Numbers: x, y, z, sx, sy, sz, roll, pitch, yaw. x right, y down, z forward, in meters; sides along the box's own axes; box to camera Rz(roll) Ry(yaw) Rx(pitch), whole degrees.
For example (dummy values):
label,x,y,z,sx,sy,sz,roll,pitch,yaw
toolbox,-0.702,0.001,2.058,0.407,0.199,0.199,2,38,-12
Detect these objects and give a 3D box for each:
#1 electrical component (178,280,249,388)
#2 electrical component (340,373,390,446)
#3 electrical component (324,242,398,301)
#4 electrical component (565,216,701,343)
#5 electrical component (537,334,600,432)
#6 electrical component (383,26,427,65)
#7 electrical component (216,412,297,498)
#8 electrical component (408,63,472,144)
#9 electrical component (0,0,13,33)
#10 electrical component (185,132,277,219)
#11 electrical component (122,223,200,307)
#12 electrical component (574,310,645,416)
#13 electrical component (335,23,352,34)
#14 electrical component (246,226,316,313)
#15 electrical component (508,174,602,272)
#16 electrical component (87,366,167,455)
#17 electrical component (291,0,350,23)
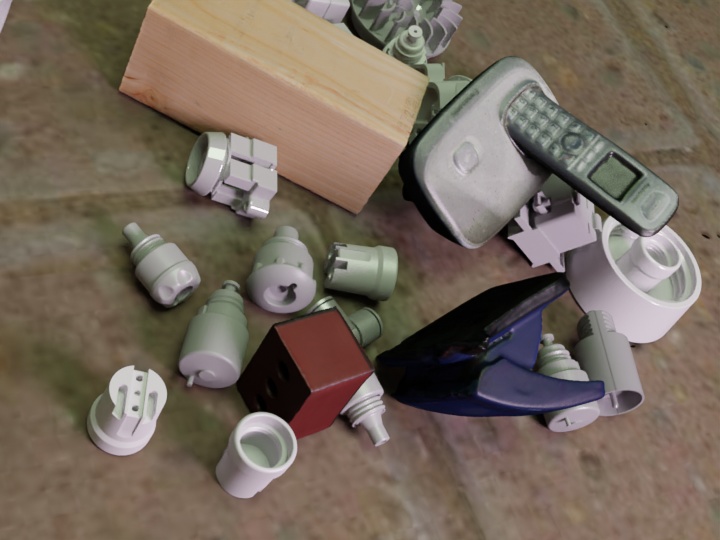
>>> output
label,x,y,z,sx,sy,sz,roll,pitch,yaw
electrical component,-0.092,0.040,0.702,0.040,0.040,0.078,21,49,-14
electrical component,0.001,0.089,0.723,0.035,0.035,0.061,-15,68,-36
electrical component,0.000,0.000,0.786,0.046,0.040,0.040,9,52,-15
electrical component,0.235,0.000,0.901,0.108,0.060,0.108,15,50,-19
electrical component,0.151,0.084,0.805,0.040,0.040,0.078,4,55,-27
electrical component,0.038,-0.180,0.919,0.040,0.078,0.040,5,64,-10
electrical component,-0.065,0.114,0.658,0.040,0.046,0.040,15,51,-19
electrical component,0.070,-0.135,0.908,0.057,0.058,0.078,-10,103,-38
electrical component,-0.283,-0.188,0.761,0.056,0.050,0.089,21,49,-14
electrical component,-0.094,-0.072,0.784,0.055,0.048,0.066,18,49,-27
electrical component,-0.136,-0.006,0.718,0.035,0.035,0.061,-29,71,-40
electrical component,0.190,0.068,0.838,0.043,0.043,0.081,10,52,-23
electrical component,-0.029,-0.175,0.897,0.055,0.048,0.066,-20,69,-46
electrical component,-0.054,-0.004,0.756,0.048,0.048,0.062,19,43,-16
electrical component,0.162,-0.071,0.903,0.079,0.063,0.121,45,37,-38
electrical component,-0.138,0.083,0.641,0.040,0.046,0.040,15,51,-19
electrical component,-0.058,-0.239,0.927,0.077,0.047,0.065,1,56,-29
